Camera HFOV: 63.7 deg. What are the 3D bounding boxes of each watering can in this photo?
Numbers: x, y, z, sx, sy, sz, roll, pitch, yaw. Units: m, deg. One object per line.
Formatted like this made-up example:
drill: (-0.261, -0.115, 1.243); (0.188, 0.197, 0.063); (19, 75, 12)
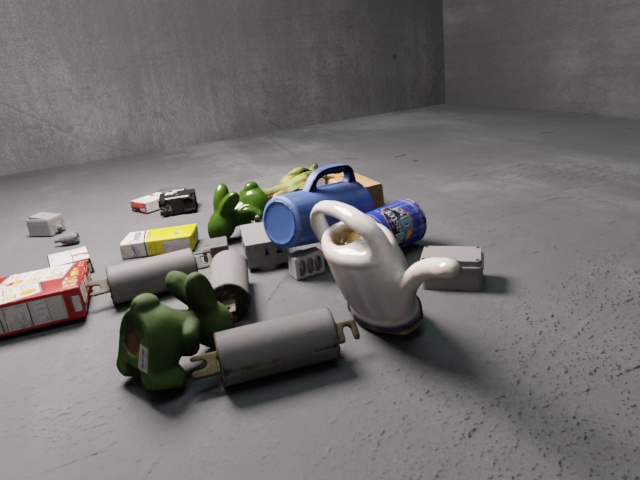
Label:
watering can: (0.095, 0.054, 0.763); (0.105, 0.220, 0.351); (-35, 32, -17)

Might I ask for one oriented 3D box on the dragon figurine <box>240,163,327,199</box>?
dragon figurine: (-0.113, -0.155, 1.492); (0.243, 0.121, 0.413); (-5, 14, -21)

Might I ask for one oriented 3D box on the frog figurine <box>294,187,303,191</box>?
frog figurine: (0.004, -0.067, 1.325); (0.137, 0.124, 0.157); (-12, -18, 10)
